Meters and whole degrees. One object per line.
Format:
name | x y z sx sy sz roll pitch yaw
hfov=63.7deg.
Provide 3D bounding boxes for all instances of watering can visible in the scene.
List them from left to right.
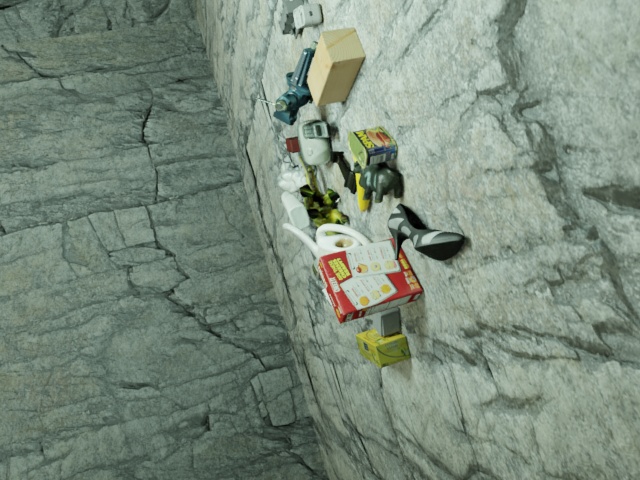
watering can | 0.034 0.047 1.603 0.348 0.105 0.220 9 121 40

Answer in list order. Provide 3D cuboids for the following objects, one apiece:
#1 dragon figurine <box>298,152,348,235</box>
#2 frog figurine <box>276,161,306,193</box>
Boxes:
dragon figurine | 0.005 -0.089 1.772 0.237 0.122 0.419 86 167 -60
frog figurine | -0.086 -0.220 1.951 0.135 0.122 0.162 44 -176 -47
